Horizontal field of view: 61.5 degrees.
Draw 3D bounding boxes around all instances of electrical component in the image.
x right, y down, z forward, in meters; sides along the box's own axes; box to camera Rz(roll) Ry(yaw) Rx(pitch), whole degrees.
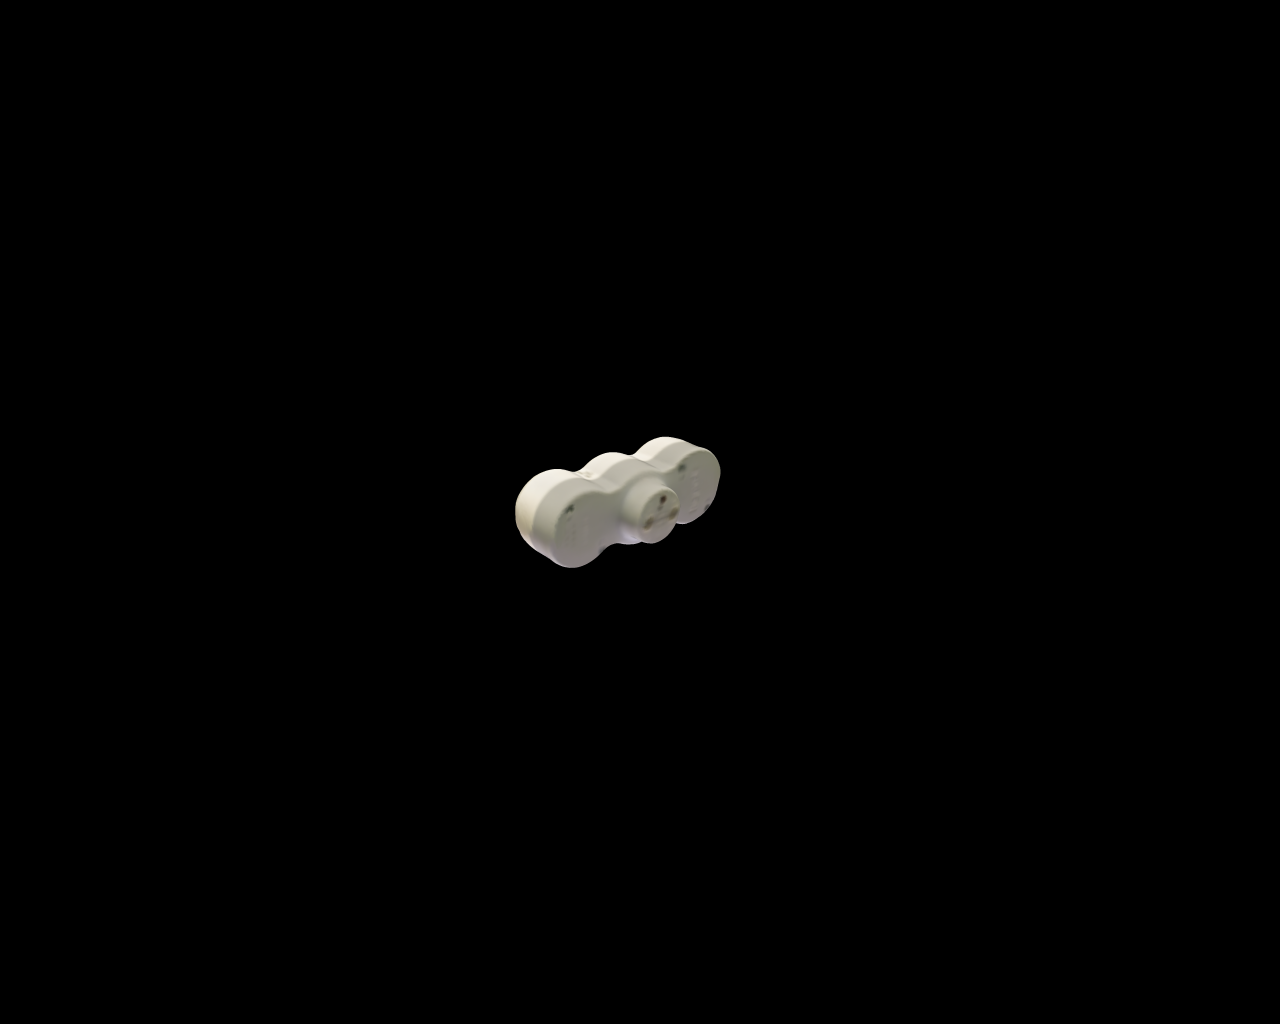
[{"bbox_3d":[0.001,-0.003,0.650,0.138,0.052,0.074,-20,32,-36],"label":"electrical component"}]
